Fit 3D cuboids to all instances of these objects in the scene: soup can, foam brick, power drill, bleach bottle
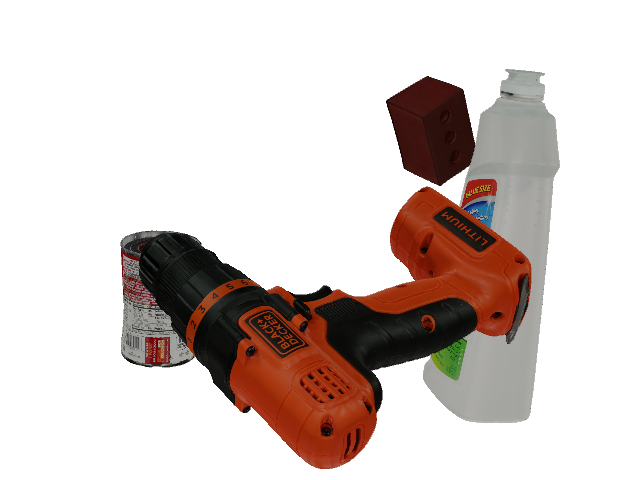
[{"bbox_3d":[-0.138,0.050,0.915,0.068,0.102,0.068,4,18,-1],"label":"soup can"},{"bbox_3d":[0.103,-0.101,0.974,0.053,0.078,0.051,-35,38,-20],"label":"foam brick"},{"bbox_3d":[0.011,0.031,0.610,0.187,0.057,0.185,-23,48,-31],"label":"power drill"},{"bbox_3d":[0.130,0.001,0.785,0.068,0.251,0.103,2,13,-13],"label":"bleach bottle"}]
